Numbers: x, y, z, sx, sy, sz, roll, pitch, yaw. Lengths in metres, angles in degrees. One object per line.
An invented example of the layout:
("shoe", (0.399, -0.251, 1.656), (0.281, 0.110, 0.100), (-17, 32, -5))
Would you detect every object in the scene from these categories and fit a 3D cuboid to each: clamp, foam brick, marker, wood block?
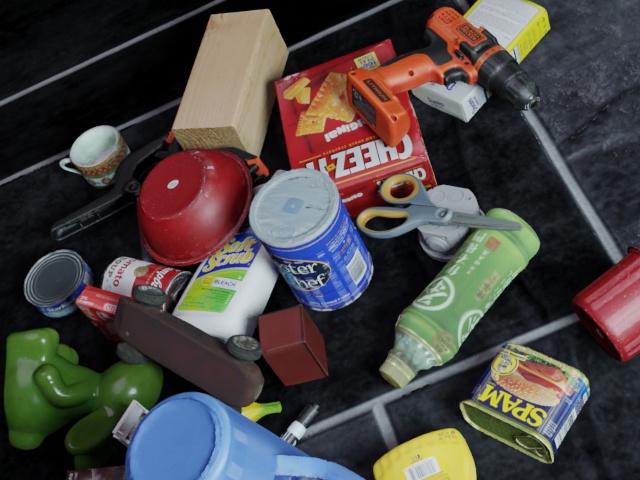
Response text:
("clamp", (-0.148, -0.083, 1.349), (0.172, 0.039, 0.120), (-17, 59, 15))
("foam brick", (-0.029, 0.116, 1.168), (0.051, 0.078, 0.053), (-17, 49, 12))
("marker", (-0.041, 0.222, 1.133), (0.020, 0.020, 0.121), (29, 70, 36))
("wood block", (-0.116, -0.200, 1.427), (0.091, 0.090, 0.206), (-2, 55, 21))
("clamp", (-0.251, -0.058, 1.410), (0.165, 0.036, 0.210), (12, 61, 20))

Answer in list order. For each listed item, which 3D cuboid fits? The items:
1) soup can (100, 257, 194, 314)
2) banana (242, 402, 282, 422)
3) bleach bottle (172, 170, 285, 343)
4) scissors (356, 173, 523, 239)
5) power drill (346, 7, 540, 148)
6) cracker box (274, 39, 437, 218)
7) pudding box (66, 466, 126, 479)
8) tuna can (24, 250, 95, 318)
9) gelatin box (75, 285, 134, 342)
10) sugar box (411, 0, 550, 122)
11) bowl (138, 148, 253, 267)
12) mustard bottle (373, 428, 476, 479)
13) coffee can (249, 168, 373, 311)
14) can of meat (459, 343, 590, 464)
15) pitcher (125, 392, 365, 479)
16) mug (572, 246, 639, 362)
("soup can", (-0.205, 0.061, 1.288), (0.102, 0.068, 0.068), (12, 61, 30))
("banana", (-0.116, 0.244, 1.136), (0.070, 0.037, 0.197), (13, 62, 32))
("bleach bottle", (-0.092, 0.020, 1.276), (0.103, 0.068, 0.250), (3, 54, 29))
("scissors", (0.134, -0.041, 1.179), (0.202, 0.016, 0.096), (-6, 52, 30))
("power drill", (0.140, -0.183, 1.258), (0.187, 0.057, 0.185), (-29, 55, -18))
("cracker box", (0.040, -0.134, 1.325), (0.164, 0.072, 0.214), (-18, 51, 9))
("pudding box", (-0.233, 0.302, 1.142), (0.090, 0.039, 0.113), (-8, 54, 17))
("tuna can", (-0.333, 0.057, 1.366), (0.086, 0.033, 0.086), (-11, 52, 15))
("gelatin box", (-0.237, 0.094, 1.262), (0.073, 0.089, 0.030), (13, 61, 30))
("sugar box", (0.201, -0.236, 1.350), (0.093, 0.048, 0.176), (33, 76, 35))
("bowl", (-0.162, -0.052, 1.279), (0.162, 0.055, 0.162), (-14, 57, 23))
("mustard bottle", (0.122, 0.277, 0.999), (0.096, 0.058, 0.192), (-25, 50, 5))
("coffee can", (-0.008, 0.001, 1.201), (0.103, 0.140, 0.103), (-11, 52, 15))
("can of meat", (0.204, 0.158, 1.054), (0.102, 0.057, 0.084), (23, 64, 33))
("pitcher", (-0.061, 0.231, 0.985), (0.149, 0.242, 0.145), (-49, 49, -6))
("mug", (0.303, 0.063, 1.069), (0.081, 0.093, 0.117), (-38, 20, 0))
